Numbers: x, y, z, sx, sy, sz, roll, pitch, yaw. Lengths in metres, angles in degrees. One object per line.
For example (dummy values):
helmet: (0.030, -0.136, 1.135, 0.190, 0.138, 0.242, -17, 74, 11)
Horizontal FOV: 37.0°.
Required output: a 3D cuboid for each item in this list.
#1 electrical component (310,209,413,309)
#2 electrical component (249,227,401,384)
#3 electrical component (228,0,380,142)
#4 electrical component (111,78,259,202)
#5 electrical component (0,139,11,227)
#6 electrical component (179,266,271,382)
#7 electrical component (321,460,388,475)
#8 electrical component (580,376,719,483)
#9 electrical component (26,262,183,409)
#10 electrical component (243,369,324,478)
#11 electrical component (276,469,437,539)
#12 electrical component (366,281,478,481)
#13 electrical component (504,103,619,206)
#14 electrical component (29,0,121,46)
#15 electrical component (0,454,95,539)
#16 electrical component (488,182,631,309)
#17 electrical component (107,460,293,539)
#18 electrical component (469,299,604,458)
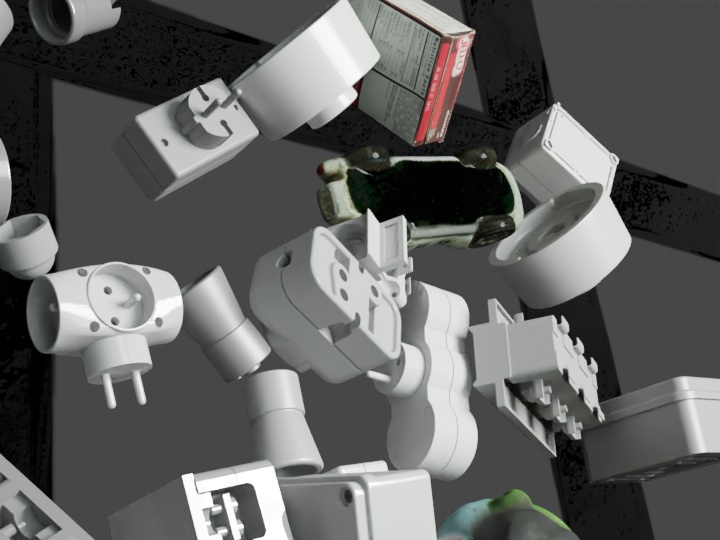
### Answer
electrical component: (0.000, 0.000, 0.732, 0.063, 0.081, 0.042, 54, 27, -40)
electrical component: (-0.024, 0.026, 0.687, 0.095, 0.059, 0.053, 47, 30, -32)
electrical component: (-0.035, -0.134, 0.756, 0.060, 0.108, 0.108, 51, 44, -14)
electrical component: (-0.103, -0.094, 0.694, 0.047, 0.076, 0.083, 54, 44, -2)
electrical component: (-0.223, -0.048, 0.583, 0.047, 0.055, 0.055, -7, 72, -39)
electrical component: (-0.086, 0.036, 0.662, 0.065, 0.044, 0.044, 55, 44, -9)
electrical component: (0.010, 0.156, 0.669, 0.077, 0.047, 0.065, 1, 66, -41)
electrical component: (0.232, 0.125, 0.830, 0.078, 0.113, 0.057, 8, 65, -37)
electrical component: (-0.140, 0.040, 0.610, 0.077, 0.044, 0.079, -2, 68, -41)
electrical component: (-0.050, 0.094, 0.659, 0.044, 0.044, 0.065, 8, 57, -37)
electrical component: (-0.011, 0.166, 0.589, 0.056, 0.109, 0.108, 1, 79, -42)
electrical component: (0.034, 0.070, 0.734, 0.074, 0.052, 0.138, 19, 55, -32)
electrical component: (0.177, -0.084, 0.937, 0.096, 0.061, 0.061, 39, 47, -17)
electrical component: (-0.183, -0.169, 0.695, 0.040, 0.040, 0.046, 56, 38, 0)
electrical component: (-0.158, 0.143, 0.460, 0.150, 0.089, 0.062, 33, 40, 24)
electrical component: (0.164, -0.014, 0.857, 0.060, 0.108, 0.108, 53, 44, -13)
electrical component: (-0.068, 0.184, 0.557, 0.062, 0.089, 0.150, -4, 69, -41)
electrical component: (0.129, 0.077, 0.768, 0.121, 0.063, 0.078, 45, 38, -53)
